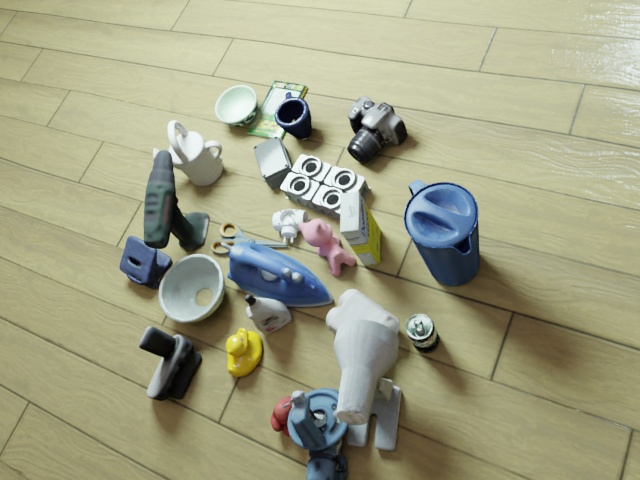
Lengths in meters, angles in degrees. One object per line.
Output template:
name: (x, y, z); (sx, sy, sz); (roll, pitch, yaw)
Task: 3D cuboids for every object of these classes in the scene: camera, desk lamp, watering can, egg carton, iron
camera: (0.115, -0.263, 1.374); (0.142, 0.101, 0.137); (36, 81, 29)
desk lamp: (0.088, 0.271, 1.061); (0.117, 0.214, 0.203); (0, 66, 19)
watering can: (-0.339, -0.223, 1.455); (0.173, 0.194, 0.100); (-31, 59, 3)
egg carton: (0.087, 0.176, 1.191); (0.150, 0.069, 0.107); (32, 79, 29)
iron: (-0.099, 0.070, 1.263); (0.257, 0.142, 0.119); (18, 73, 26)

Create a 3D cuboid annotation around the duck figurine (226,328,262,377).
duck figurine: (-0.175, 0.240, 1.240); (0.077, 0.086, 0.105); (14, 71, 24)

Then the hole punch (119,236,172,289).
hole punch: (-0.440, 0.056, 1.416); (0.108, 0.091, 0.101); (23, 75, 27)

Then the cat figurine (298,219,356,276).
cat figurine: (0.012, 0.005, 1.271); (0.067, 0.118, 0.127); (-39, 59, -2)

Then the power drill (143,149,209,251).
power drill: (-0.351, -0.071, 1.378); (0.075, 0.209, 0.229); (-3, 65, 18)

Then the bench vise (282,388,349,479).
bench vise: (0.002, 0.360, 1.044); (0.121, 0.220, 0.207); (-23, 60, 8)

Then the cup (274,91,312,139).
cup: (-0.061, -0.311, 1.460); (0.091, 0.095, 0.117); (-18, 61, 10)

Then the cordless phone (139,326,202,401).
cordless phone: (-0.351, 0.263, 1.231); (0.094, 0.185, 0.148); (12, 70, 24)

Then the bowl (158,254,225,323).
bowl: (-0.287, 0.122, 1.342); (0.167, 0.075, 0.167); (-8, 63, 16)

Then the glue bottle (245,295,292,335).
glue bottle: (-0.121, 0.150, 1.214); (0.078, 0.173, 0.037); (-34, 59, 1)

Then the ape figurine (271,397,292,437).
ape figurine: (-0.067, 0.349, 1.147); (0.077, 0.092, 0.076); (-9, 63, 15)
